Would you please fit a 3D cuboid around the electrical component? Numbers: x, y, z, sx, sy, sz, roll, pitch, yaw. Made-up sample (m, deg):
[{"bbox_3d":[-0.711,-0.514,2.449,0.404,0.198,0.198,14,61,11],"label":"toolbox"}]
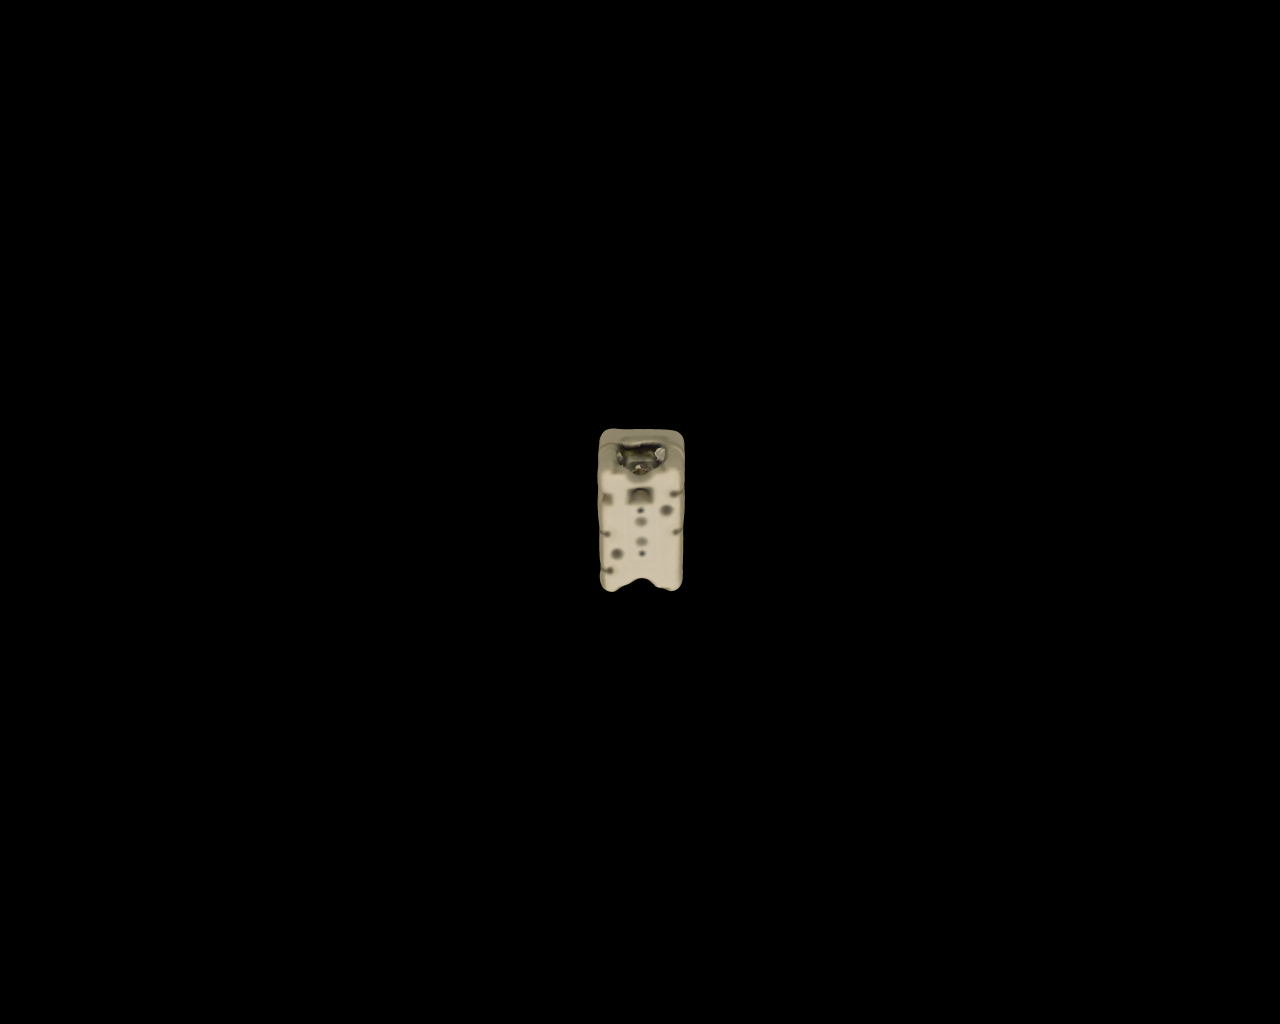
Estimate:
[{"bbox_3d":[0.001,-0.003,0.650,0.050,0.089,0.056,0,32,0],"label":"electrical component"}]
